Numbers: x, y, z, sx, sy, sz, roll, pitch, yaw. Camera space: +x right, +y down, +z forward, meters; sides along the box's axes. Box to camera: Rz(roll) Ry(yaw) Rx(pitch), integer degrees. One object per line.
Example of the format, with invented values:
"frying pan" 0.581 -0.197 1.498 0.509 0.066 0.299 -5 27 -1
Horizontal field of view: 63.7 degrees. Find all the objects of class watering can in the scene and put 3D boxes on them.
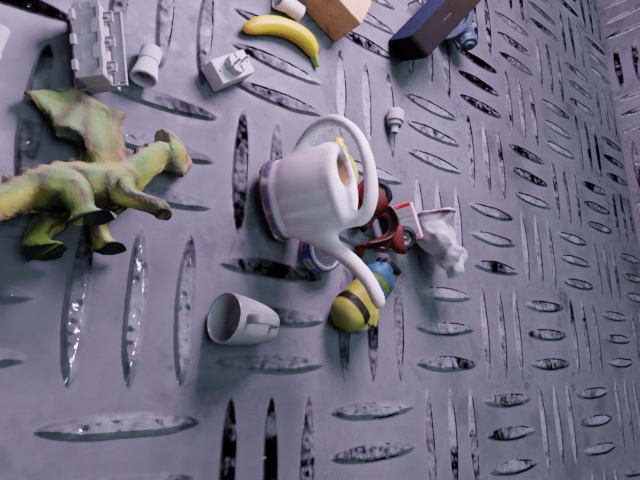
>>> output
"watering can" 0.003 -0.046 0.906 0.104 0.223 0.351 10 71 -58

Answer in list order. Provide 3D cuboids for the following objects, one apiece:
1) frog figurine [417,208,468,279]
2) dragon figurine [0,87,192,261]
"frog figurine" 0.274 0.011 1.185 0.123 0.136 0.160 -1 83 -6
"dragon figurine" -0.354 -0.107 0.718 0.411 0.120 0.246 0 62 -42
